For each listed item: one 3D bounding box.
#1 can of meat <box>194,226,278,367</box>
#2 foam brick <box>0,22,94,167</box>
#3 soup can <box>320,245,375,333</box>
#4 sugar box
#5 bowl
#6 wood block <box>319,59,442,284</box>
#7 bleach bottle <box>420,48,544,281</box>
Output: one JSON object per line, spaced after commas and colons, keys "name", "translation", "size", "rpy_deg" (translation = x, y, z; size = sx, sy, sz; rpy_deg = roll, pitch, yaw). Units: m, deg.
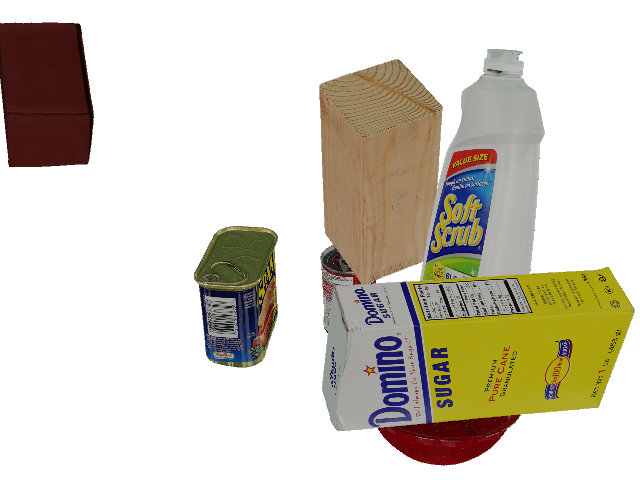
{"name": "can of meat", "translation": [-0.069, 0.048, 0.923], "size": [0.057, 0.084, 0.102], "rpy_deg": [3, 29, 9]}
{"name": "foam brick", "translation": [-0.174, -0.092, 0.672], "size": [0.051, 0.078, 0.053], "rpy_deg": [-4, -33, -18]}
{"name": "soup can", "translation": [0.035, 0.063, 1.317], "size": [0.068, 0.102, 0.068], "rpy_deg": [-1, 31, 1]}
{"name": "sugar box", "translation": [0.093, 0.067, 0.653], "size": [0.176, 0.093, 0.048], "rpy_deg": [-6, 42, -11]}
{"name": "bowl", "translation": [0.119, 0.176, 1.067], "size": [0.162, 0.055, 0.162], "rpy_deg": [1, 24, 0]}
{"name": "wood block", "translation": [0.060, -0.066, 1.081], "size": [0.090, 0.206, 0.091], "rpy_deg": [-21, 49, -17]}
{"name": "bleach bottle", "translation": [0.131, -0.030, 0.874], "size": [0.067, 0.251, 0.103], "rpy_deg": [-5, 16, -32]}
